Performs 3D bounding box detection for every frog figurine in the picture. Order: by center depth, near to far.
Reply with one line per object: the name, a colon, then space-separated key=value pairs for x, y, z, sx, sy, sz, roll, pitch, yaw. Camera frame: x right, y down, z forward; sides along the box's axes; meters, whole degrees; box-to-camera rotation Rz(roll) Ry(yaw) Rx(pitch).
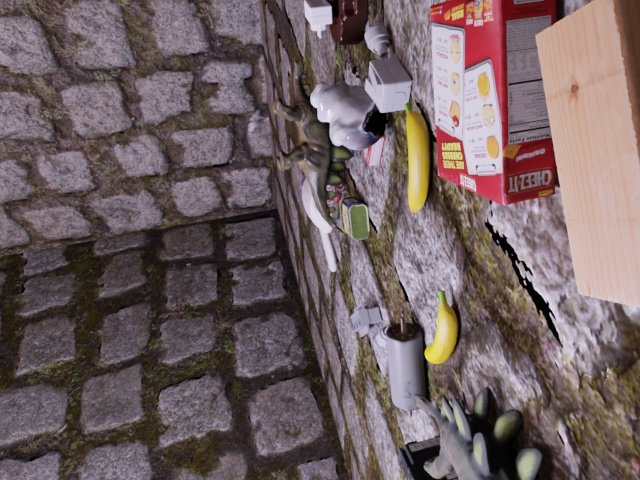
frog figurine: x=0.052 y=-0.252 z=1.038 sx=0.160 sy=0.138 sz=0.121 roll=15 pitch=-11 yaw=29

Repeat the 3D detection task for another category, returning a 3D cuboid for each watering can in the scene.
watering can: x=0.005 y=-0.085 z=1.696 sx=0.104 sy=0.341 sz=0.228 roll=-10 pitch=25 yaw=-8
